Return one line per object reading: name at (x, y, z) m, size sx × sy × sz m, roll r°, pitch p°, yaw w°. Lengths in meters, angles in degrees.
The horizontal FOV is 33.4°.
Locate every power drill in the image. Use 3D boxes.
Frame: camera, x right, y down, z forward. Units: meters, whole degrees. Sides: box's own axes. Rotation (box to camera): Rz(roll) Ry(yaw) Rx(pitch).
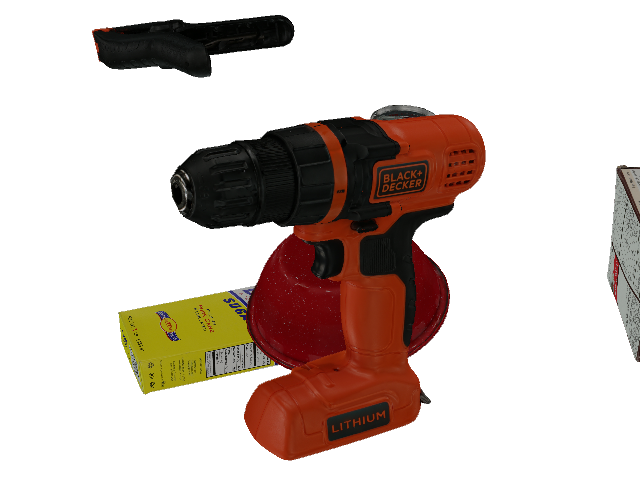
power drill at (0.003, 0.025, 0.583) m, size 0.184 × 0.188 × 0.057 m, roll -10°, pitch 30°, yaw -30°

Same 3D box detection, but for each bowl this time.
bowl at (0.017, 0.029, 0.822) m, size 0.162 × 0.055 × 0.162 m, roll -7°, pitch 38°, yaw 5°

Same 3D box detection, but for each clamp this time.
clamp at (-0.109, -0.160, 0.857) m, size 0.172 × 0.039 × 0.120 m, roll 15°, pitch 25°, yaw 40°

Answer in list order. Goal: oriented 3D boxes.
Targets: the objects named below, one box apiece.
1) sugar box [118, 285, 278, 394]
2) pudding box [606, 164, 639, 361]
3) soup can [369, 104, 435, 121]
sugar box at (-0.100, 0.091, 1.044) m, size 0.176 × 0.048 × 0.093 m, roll -13°, pitch 33°, yaw -17°
pudding box at (0.216, 0.012, 0.694) m, size 0.039 × 0.090 × 0.113 m, roll -1°, pitch 28°, yaw 4°
soup can at (0.080, -0.074, 1.058) m, size 0.068 × 0.102 × 0.068 m, roll 1°, pitch 34°, yaw -1°
